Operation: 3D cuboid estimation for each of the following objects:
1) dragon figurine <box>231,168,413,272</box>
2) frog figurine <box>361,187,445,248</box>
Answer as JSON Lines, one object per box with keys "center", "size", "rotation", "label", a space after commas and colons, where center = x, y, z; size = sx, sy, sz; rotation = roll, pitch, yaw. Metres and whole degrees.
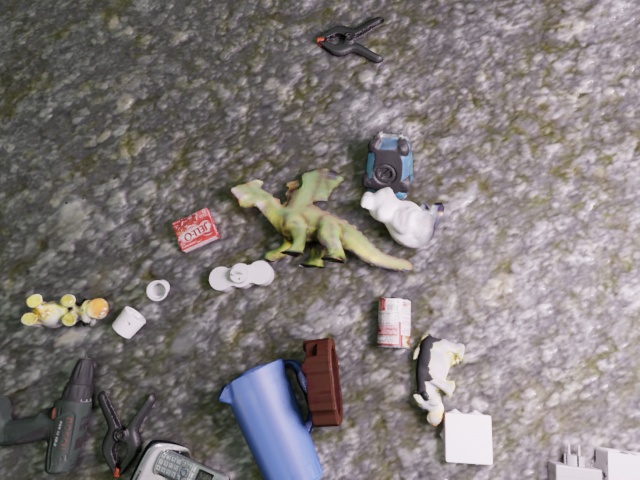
{"center": [0.003, -0.057, 1.142], "size": [0.410, 0.120, 0.247], "rotation": [7, 67, -3], "label": "dragon figurine"}
{"center": [0.163, -0.047, 1.096], "size": [0.159, 0.139, 0.121], "rotation": [7, 105, -12], "label": "frog figurine"}
